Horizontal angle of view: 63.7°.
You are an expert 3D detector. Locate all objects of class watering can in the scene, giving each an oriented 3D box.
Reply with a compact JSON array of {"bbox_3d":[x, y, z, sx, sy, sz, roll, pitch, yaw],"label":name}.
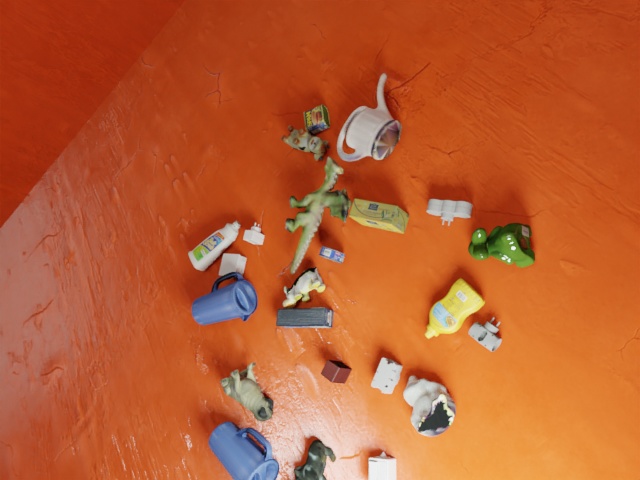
[{"bbox_3d":[0.195,-0.418,1.811,0.227,0.103,0.347,34,93,37],"label":"watering can"}]

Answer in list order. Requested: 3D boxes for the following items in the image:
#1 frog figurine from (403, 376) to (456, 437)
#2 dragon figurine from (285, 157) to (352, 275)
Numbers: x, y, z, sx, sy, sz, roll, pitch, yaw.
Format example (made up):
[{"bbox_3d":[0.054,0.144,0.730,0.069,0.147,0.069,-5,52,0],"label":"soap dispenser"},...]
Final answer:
[{"bbox_3d":[0.293,0.453,1.417,0.160,0.122,0.137,-150,79,-74],"label":"frog figurine"},{"bbox_3d":[0.005,-0.089,1.765,0.241,0.121,0.417,-15,62,46],"label":"dragon figurine"}]
